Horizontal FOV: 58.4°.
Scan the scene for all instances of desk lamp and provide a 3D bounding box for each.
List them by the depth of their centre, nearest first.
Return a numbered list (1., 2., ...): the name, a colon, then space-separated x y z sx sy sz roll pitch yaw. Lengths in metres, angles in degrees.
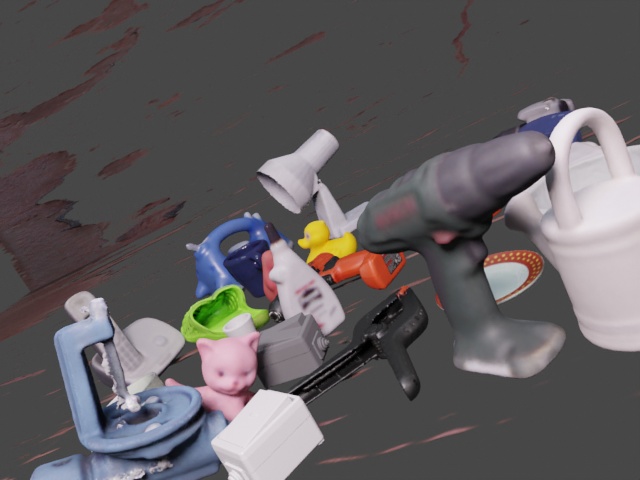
1. desk lamp: 0.000 -0.107 1.193 0.203 0.214 0.117 -32 15 -18

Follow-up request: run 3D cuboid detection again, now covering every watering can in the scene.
1. watering can: 0.231 -0.013 0.479 0.172 0.194 0.101 -14 20 43

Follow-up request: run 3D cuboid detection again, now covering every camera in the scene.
1. camera: 0.383 -0.193 1.027 0.136 0.101 0.143 -17 18 35

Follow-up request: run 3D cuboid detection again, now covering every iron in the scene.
1. iron: -0.165 0.015 1.211 0.118 0.141 0.259 -13 20 44

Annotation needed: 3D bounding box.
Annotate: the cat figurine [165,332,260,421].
1. cat figurine: -0.117 0.161 0.658 0.127 0.118 0.067 -24 15 13

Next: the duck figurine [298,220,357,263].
1. duck figurine: 0.010 0.004 1.045 0.104 0.086 0.077 -24 15 14

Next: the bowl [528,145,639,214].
1. bowl: 0.322 -0.040 0.652 0.167 0.075 0.167 -26 14 7

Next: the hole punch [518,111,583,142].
1. hole punch: 0.364 -0.143 0.906 0.108 0.091 0.101 -14 20 42

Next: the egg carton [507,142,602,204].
1. egg carton: 0.331 -0.078 0.780 0.150 0.069 0.107 -26 14 7

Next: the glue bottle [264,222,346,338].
1. glue bottle: -0.032 0.054 0.768 0.078 0.173 0.037 -36 17 -29

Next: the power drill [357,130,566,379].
1. power drill: 0.137 0.017 0.515 0.076 0.208 0.228 -37 17 -32

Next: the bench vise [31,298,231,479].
1. bench vise: -0.212 0.181 0.553 0.208 0.220 0.121 -36 17 -30

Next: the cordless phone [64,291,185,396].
1. cordless phone: -0.320 0.148 0.937 0.094 0.185 0.148 -20 16 27

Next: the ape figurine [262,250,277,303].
1. ape figurine: -0.070 0.060 0.981 0.076 0.092 0.078 -19 17 31

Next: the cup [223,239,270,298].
1. cup: -0.115 0.059 1.060 0.092 0.095 0.117 -33 15 -22
